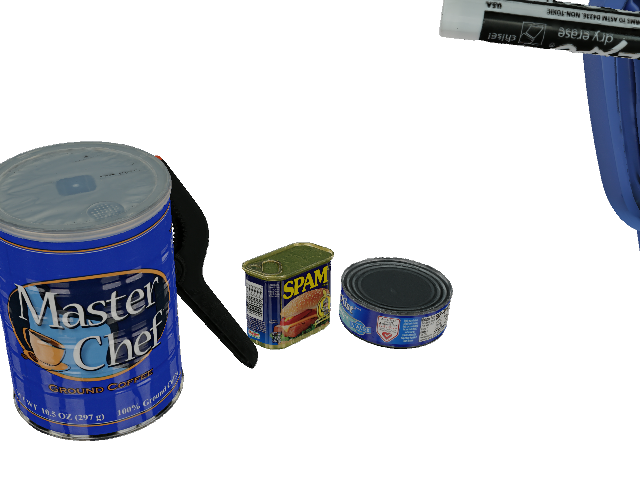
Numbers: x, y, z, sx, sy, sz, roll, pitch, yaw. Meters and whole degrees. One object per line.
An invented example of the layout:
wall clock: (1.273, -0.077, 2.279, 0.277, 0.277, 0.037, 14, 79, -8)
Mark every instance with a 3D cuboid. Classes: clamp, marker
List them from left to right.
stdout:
clamp: (-0.130, 0.031, 0.948, 0.164, 0.210, 0.036, 0, -2, -34)
marker: (0.106, -0.078, 0.400, 0.121, 0.020, 0.020, 8, 1, 4)

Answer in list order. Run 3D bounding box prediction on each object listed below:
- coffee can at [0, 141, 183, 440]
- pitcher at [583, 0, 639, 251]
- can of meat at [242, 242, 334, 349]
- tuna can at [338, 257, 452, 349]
coffee can: (-0.133, 0.028, 0.612, 0.103, 0.140, 0.103, 1, 32, -1)
pitcher: (0.224, -0.058, 0.594, 0.149, 0.243, 0.145, -6, 21, 12)
can of meat: (-0.033, 0.058, 1.120, 0.058, 0.084, 0.101, 18, 26, 38)
tuna can: (0.057, 0.047, 0.823, 0.086, 0.034, 0.086, 4, 27, -2)
